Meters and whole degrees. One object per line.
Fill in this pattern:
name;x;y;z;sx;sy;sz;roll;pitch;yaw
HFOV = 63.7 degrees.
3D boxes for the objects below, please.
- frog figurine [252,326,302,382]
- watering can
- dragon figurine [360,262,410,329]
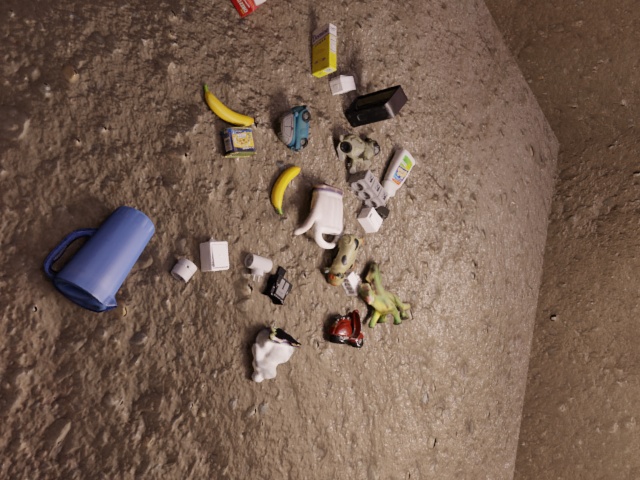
frog figurine;-0.153;0.351;1.568;0.124;0.158;0.136;40;12;36
watering can;0.005;-0.089;1.763;0.104;0.226;0.346;-2;-9;25
dragon figurine;0.254;0.204;2.011;0.121;0.243;0.413;-14;0;26
